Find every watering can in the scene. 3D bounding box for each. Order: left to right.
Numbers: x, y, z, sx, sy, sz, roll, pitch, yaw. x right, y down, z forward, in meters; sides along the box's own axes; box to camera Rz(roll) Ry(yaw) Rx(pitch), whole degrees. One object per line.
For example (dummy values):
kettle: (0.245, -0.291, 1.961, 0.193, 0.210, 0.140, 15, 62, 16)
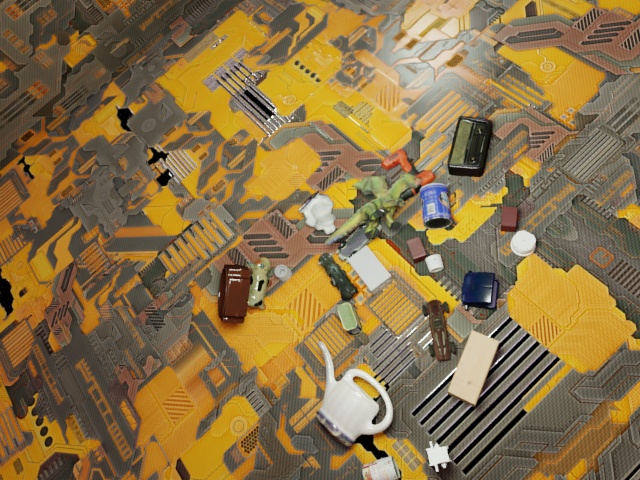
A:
watering can: (0.070, 0.511, 1.680, 0.351, 0.102, 0.226, 36, 81, 27)

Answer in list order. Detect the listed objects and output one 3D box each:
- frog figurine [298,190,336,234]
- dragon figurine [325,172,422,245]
frog figurine: (0.006, -0.101, 2.006, 0.159, 0.122, 0.139, 46, 74, -7)
dragon figurine: (0.187, -0.139, 1.915, 0.409, 0.119, 0.249, -20, 45, 7)
